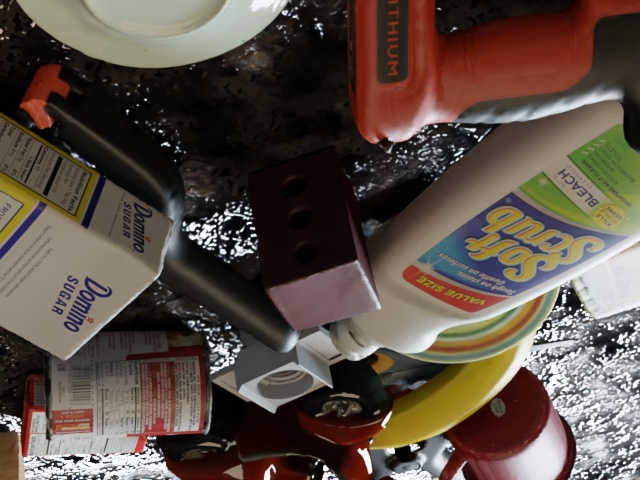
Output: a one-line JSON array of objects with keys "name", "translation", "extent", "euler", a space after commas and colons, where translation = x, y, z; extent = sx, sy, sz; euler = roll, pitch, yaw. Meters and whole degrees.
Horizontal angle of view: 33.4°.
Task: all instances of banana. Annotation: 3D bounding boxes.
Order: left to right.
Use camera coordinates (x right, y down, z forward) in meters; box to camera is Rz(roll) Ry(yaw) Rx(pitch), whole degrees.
[{"name": "banana", "translation": [0.096, 0.090, 0.746], "extent": [0.069, 0.037, 0.198], "euler": [29, 121, -4]}]

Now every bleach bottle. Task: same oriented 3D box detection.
[{"name": "bleach bottle", "translation": [0.105, -0.003, 0.595], "extent": [0.102, 0.068, 0.251], "euler": [36, 123, -22]}]

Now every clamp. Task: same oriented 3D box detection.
[{"name": "clamp", "translation": [-0.118, -0.001, 0.569], "extent": [0.165, 0.036, 0.210], "euler": [-8, 136, 18]}, {"name": "clamp", "translation": [0.059, 0.175, 0.871], "extent": [0.120, 0.039, 0.171], "euler": [-19, 139, 2]}]

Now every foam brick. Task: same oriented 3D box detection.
[{"name": "foam brick", "translation": [-0.004, 0.001, 0.582], "extent": [0.053, 0.078, 0.051], "euler": [-17, 145, 8]}]

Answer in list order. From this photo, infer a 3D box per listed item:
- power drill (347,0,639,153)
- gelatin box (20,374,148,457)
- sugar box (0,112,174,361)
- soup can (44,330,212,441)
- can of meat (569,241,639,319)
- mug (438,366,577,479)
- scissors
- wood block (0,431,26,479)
[{"name": "power drill", "translation": [0.105, -0.110, 0.446], "extent": [0.187, 0.057, 0.184], "euler": [-1, 114, -1]}, {"name": "gelatin box", "translation": [-0.162, 0.122, 0.745], "extent": [0.089, 0.030, 0.073], "euler": [2, 144, -17]}, {"name": "sugar box", "translation": [-0.167, -0.018, 0.500], "extent": [0.176, 0.048, 0.093], "euler": [32, 130, -25]}, {"name": "soup can", "translation": [-0.124, 0.093, 0.683], "extent": [0.102, 0.068, 0.069], "euler": [-1, 143, -13]}, {"name": "can of meat", "translation": [0.191, 0.000, 0.653], "extent": [0.084, 0.057, 0.102], "euler": [-20, 143, 17]}, {"name": "mug", "translation": [0.132, 0.153, 0.808], "extent": [0.117, 0.093, 0.081], "euler": [-42, 138, -9]}, {"name": "scissors", "translation": [0.083, 0.081, 0.767], "extent": [0.202, 0.016, 0.096], "euler": [-19, 143, 9]}, {"name": "wood block", "translation": [-0.317, 0.201, 0.759], "extent": [0.206, 0.091, 0.090], "euler": [-2, 143, -12]}]
